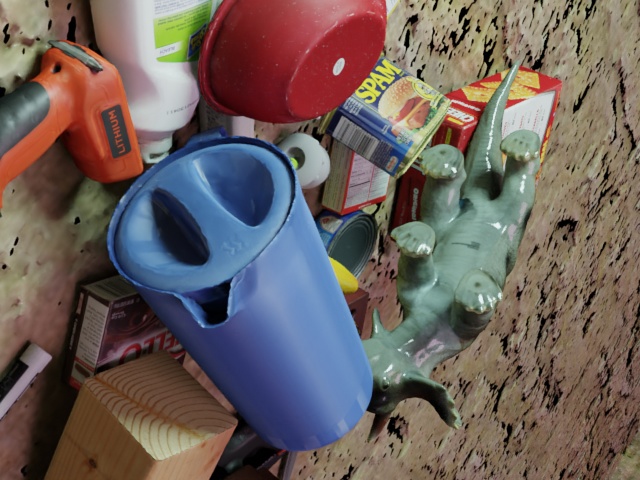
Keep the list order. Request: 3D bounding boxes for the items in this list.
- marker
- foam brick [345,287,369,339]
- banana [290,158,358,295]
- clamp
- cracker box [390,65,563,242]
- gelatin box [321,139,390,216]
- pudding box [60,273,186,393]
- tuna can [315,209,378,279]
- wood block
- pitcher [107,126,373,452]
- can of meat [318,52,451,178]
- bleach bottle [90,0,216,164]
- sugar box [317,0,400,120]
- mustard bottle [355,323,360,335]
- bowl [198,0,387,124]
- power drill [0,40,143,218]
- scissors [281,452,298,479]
[{"bbox_3d":[-0.240,0.128,0.773,0.121,0.020,0.020,-53,149,-14],"label":"marker"},{"bbox_3d":[0.010,0.084,1.089,0.052,0.051,0.078,-26,135,-45],"label":"foam brick"},{"bbox_3d":[-0.025,0.000,0.952,0.197,0.070,0.037,60,33,-52],"label":"banana"},{"bbox_3d":[-0.104,0.231,1.050,0.209,0.036,0.165,0,120,-57],"label":"clamp"},{"bbox_3d":[0.174,-0.089,1.183,0.213,0.072,0.164,-26,134,-44],"label":"cracker box"},{"bbox_3d":[0.039,-0.075,1.025,0.073,0.030,0.089,-21,127,-49],"label":"gelatin box"},{"bbox_3d":[-0.146,0.069,0.848,0.113,0.039,0.090,-14,126,-52],"label":"pudding box"},{"bbox_3d":[0.019,0.006,1.057,0.086,0.034,0.086,-37,142,-36],"label":"tuna can"},{"bbox_3d":[-0.158,0.201,0.843,0.090,0.091,0.206,-17,142,-51],"label":"wood block"},{"bbox_3d":[-0.043,0.043,0.780,0.149,0.145,0.242,-51,141,-22],"label":"pitcher"},{"bbox_3d":[0.060,-0.110,0.944,0.102,0.084,0.058,-51,173,-45],"label":"can of meat"},{"bbox_3d":[-0.111,-0.162,0.692,0.102,0.068,0.251,-29,139,-43],"label":"bleach bottle"},{"bbox_3d":[0.017,-0.197,0.877,0.176,0.048,0.093,-53,149,-7],"label":"sugar box"},{"bbox_3d":[-0.044,0.064,0.945,0.058,0.096,0.191,-61,150,3],"label":"mustard bottle"},{"bbox_3d":[-0.005,-0.136,0.743,0.162,0.055,0.162,-36,156,-20],"label":"bowl"},{"bbox_3d":[-0.199,-0.025,0.673,0.187,0.057,0.184,-44,149,-30],"label":"power drill"},{"bbox_3d":[-0.008,0.188,1.186,0.096,0.016,0.202,-32,139,-41],"label":"scissors"}]
